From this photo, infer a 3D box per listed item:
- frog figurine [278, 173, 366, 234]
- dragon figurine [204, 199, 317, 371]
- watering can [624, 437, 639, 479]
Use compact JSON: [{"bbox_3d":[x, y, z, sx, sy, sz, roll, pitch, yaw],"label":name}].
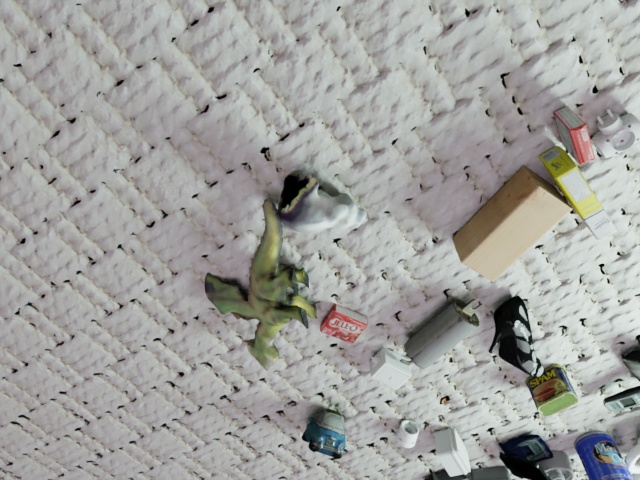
[{"bbox_3d":[0.003,-0.050,0.993,0.158,0.125,0.136,35,151,-29],"label":"frog figurine"},{"bbox_3d":[-0.144,0.109,1.111,0.242,0.124,0.404,-9,113,17],"label":"dragon figurine"},{"bbox_3d":[0.921,0.578,1.369,0.224,0.106,0.340,-18,136,9],"label":"watering can"}]
